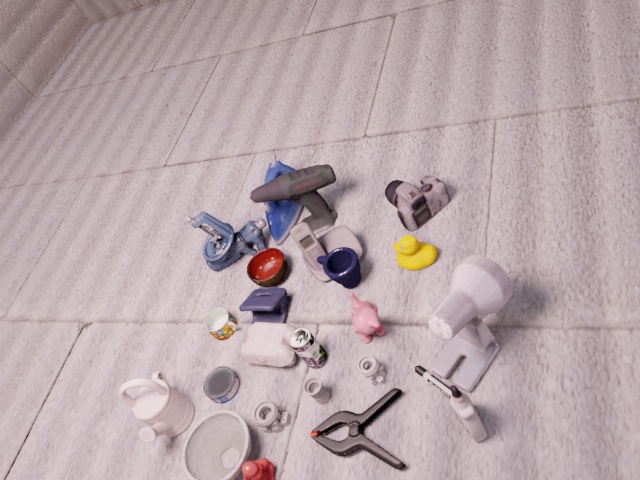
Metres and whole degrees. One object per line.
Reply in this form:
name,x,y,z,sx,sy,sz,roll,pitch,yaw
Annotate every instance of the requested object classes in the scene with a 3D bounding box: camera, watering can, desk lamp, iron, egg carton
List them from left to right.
watering can,-0.384,0.384,1.334,0.101,0.195,0.172,-37,45,-4
egg carton,-0.119,0.255,1.390,0.150,0.070,0.107,-2,52,27
iron,-0.125,-0.126,1.666,0.118,0.142,0.258,-9,49,21
camera,0.240,-0.119,1.493,0.143,0.101,0.136,-39,45,-6
desk lamp,0.296,0.163,1.144,0.117,0.214,0.203,23,66,40

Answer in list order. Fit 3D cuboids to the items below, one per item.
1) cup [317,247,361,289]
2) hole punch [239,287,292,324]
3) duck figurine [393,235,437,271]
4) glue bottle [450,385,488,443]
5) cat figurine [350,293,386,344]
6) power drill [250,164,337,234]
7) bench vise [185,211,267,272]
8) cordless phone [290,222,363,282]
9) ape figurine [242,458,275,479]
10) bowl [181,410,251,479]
cup,0.053,0.077,1.431,0.117,0.095,0.092,9,58,34
hole punch,-0.141,0.160,1.467,0.108,0.091,0.101,-5,51,25
duck figurine,0.227,0.022,1.391,0.104,0.086,0.077,-7,50,24
glue bottle,0.266,0.311,1.062,0.037,0.174,0.078,-33,45,0
cat figurine,0.099,0.174,1.307,0.067,0.118,0.127,-29,45,3
power drill,-0.049,-0.106,1.560,0.229,0.209,0.075,-28,45,5
bench vise,-0.263,-0.027,1.599,0.207,0.220,0.121,-39,45,-6
cordless phone,0.013,0.005,1.449,0.147,0.186,0.094,-36,45,-4
ape figurine,-0.131,0.487,1.184,0.075,0.092,0.078,8,58,33
bowl,-0.215,0.466,1.258,0.167,0.075,0.167,-15,48,17
